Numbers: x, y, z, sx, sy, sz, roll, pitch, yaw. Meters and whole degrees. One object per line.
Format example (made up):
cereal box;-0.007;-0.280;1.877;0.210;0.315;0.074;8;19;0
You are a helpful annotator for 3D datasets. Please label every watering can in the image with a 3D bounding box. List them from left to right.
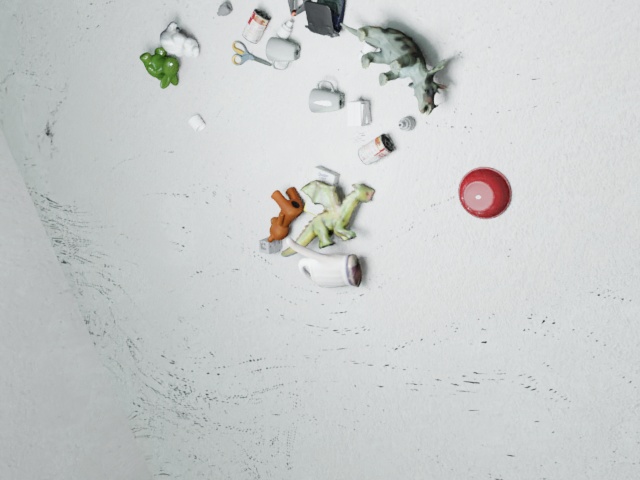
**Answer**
watering can;0.024;0.087;1.795;0.224;0.341;0.106;-2;59;18

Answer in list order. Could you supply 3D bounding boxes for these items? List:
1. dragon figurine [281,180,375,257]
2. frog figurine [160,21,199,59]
dragon figurine;0.006;-0.091;1.816;0.408;0.123;0.243;-16;90;21
frog figurine;-0.559;-0.777;2.062;0.159;0.124;0.136;53;160;1
